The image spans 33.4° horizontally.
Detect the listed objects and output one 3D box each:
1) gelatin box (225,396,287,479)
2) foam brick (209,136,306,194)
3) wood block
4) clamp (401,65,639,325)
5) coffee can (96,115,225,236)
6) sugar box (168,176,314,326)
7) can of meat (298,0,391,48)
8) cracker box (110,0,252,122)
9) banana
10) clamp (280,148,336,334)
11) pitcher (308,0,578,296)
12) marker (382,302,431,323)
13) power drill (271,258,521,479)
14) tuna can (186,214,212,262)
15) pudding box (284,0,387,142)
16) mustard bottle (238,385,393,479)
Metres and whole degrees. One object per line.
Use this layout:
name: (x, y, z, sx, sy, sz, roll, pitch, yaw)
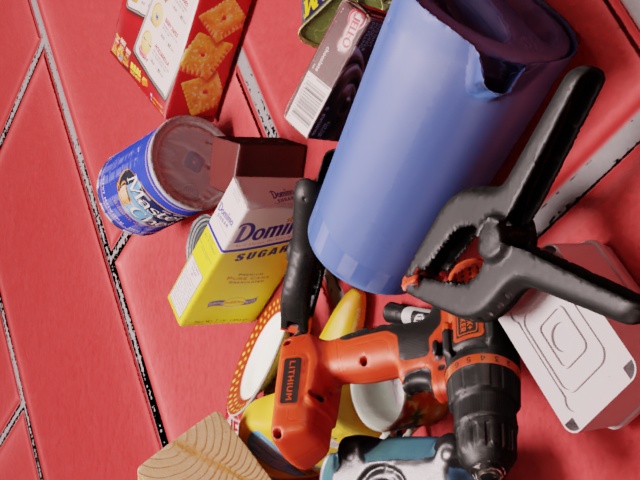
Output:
gelatin box: (-0.066, 0.204, 1.086, 0.089, 0.030, 0.073, 17, 105, 53)
foam brick: (-0.062, -0.072, 1.036, 0.053, 0.078, 0.051, 24, 112, 52)
wood block: (-0.113, 0.243, 1.019, 0.091, 0.090, 0.206, 51, 160, 12)
clamp: (0.127, -0.011, 0.707, 0.210, 0.036, 0.164, -22, 66, 54)
coffee can: (-0.169, -0.068, 1.166, 0.141, 0.102, 0.103, -19, 75, 54)
sugar box: (-0.072, 0.014, 1.039, 0.176, 0.093, 0.048, -55, 49, 40)
can of meat: (0.025, -0.224, 0.918, 0.102, 0.057, 0.084, -34, 49, 47)
cracker box: (-0.145, -0.260, 1.158, 0.164, 0.071, 0.214, 49, 127, 41)
banana: (-0.010, 0.118, 0.999, 0.198, 0.037, 0.069, -44, 56, 46)
clamp: (-0.006, 0.001, 0.961, 0.039, 0.120, 0.172, 19, 121, 14)
pitcher: (0.079, -0.083, 0.809, 0.145, 0.148, 0.243, 42, 129, 22)
marker: (0.092, 0.066, 0.870, 0.121, 0.020, 0.020, 7, 96, 55)
power drill: (0.057, 0.110, 0.781, 0.188, 0.057, 0.184, -19, 39, 23)
tuna can: (-0.109, 0.015, 1.141, 0.086, 0.033, 0.086, 1, 91, 55)
pudding box: (0.031, -0.135, 0.876, 0.039, 0.089, 0.114, 45, 116, 30)
mustard bottle: (-0.020, 0.175, 0.969, 0.192, 0.096, 0.058, -39, 27, 49)
